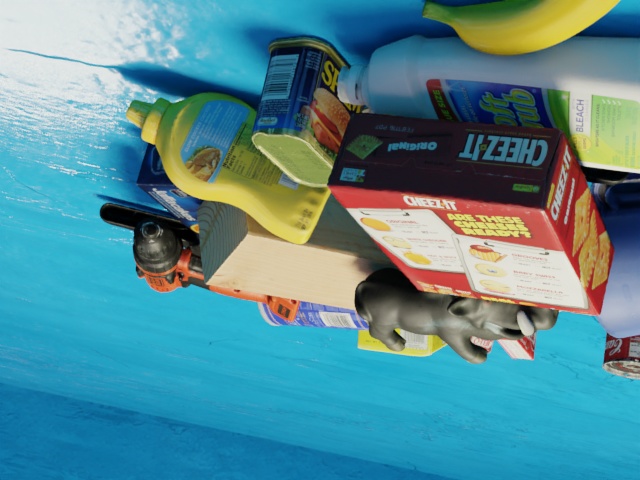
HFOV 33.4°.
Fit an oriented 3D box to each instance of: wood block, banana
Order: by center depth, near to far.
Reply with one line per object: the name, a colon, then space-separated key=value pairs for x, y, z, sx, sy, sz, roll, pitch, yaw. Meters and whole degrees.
banana: x=0.147 y=-0.156 z=0.673 sx=0.069 sy=0.037 sz=0.198 roll=22 pitch=159 yaw=-28
wood block: x=-0.007 y=0.001 z=1.055 sx=0.205 sy=0.090 sz=0.091 roll=12 pitch=141 yaw=-30

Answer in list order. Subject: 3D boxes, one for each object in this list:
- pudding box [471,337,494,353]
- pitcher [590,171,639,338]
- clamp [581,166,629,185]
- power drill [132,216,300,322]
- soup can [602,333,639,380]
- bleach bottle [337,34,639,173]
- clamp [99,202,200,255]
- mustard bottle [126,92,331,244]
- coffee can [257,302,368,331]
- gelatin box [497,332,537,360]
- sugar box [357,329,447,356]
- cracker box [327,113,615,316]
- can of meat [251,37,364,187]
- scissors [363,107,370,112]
pudding box: x=0.127 y=0.081 z=1.164 sx=0.089 sy=0.039 sz=0.114 roll=22 pitch=-176 yaw=-31
pitcher: x=0.349 y=0.002 z=0.891 sx=0.243 sy=0.145 sz=0.149 roll=-9 pitch=165 yaw=38
clamp: x=0.157 y=-0.080 z=0.886 sx=0.172 sy=0.039 sz=0.120 roll=-3 pitch=143 yaw=34
power drill: x=-0.108 y=0.030 z=1.149 sx=0.187 sy=0.057 sz=0.184 roll=15 pitch=165 yaw=1
soup can: x=0.351 y=0.095 z=1.172 sx=0.068 sy=0.102 sz=0.068 roll=11 pitch=161 yaw=3
bleach bottle: x=0.136 y=-0.102 z=0.780 sx=0.251 sy=0.068 sz=0.102 roll=6 pitch=140 yaw=21
clamp: x=-0.151 y=-0.006 z=1.285 sx=0.165 sy=0.036 sz=0.209 roll=-1 pitch=157 yaw=34
mustard bottle: x=-0.080 y=-0.076 z=0.936 sx=0.191 sy=0.096 sz=0.058 roll=24 pitch=161 yaw=0
coffee can: x=0.009 y=0.054 z=1.258 sx=0.140 sy=0.103 sz=0.102 roll=1 pitch=159 yaw=28
gelatin box: x=0.241 y=0.099 z=1.295 sx=0.030 sy=0.073 sz=0.089 roll=1 pitch=158 yaw=27
sugar box: x=0.118 y=0.109 z=1.347 sx=0.093 sy=0.048 sz=0.176 roll=5 pitch=-173 yaw=19
cracker box: x=0.125 y=-0.017 z=0.823 sx=0.164 sy=0.072 sz=0.213 roll=8 pitch=160 yaw=28
can of meat: x=-0.008 y=-0.100 z=0.855 sx=0.058 sy=0.084 sz=0.102 roll=2 pitch=159 yaw=30
scissors: x=0.008 y=-0.085 z=0.994 sx=0.096 sy=0.016 sz=0.202 roll=26 pitch=157 yaw=-38
